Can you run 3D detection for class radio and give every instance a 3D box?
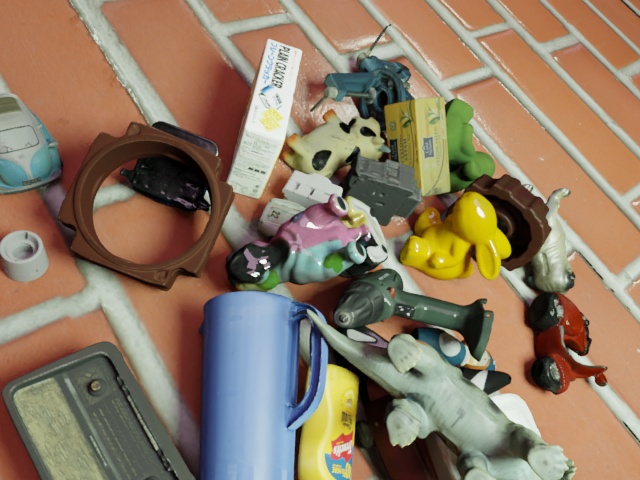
[{"bbox_3d":[-0.246,0.239,0.611,0.131,0.073,0.230,-27,72,-32],"label":"radio"}]

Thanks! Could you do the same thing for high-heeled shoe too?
[{"bbox_3d":[0.146,0.168,0.786,0.249,0.086,0.145,-9,82,-5],"label":"high-heeled shoe"}]

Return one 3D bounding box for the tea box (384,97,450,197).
[{"bbox_3d":[0.175,-0.166,0.971,0.068,0.098,0.169,-12,100,-27],"label":"tea box"}]

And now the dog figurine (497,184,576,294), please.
[{"bbox_3d":[0.383,0.004,1.003,0.173,0.121,0.190,3,73,21],"label":"dog figurine"}]

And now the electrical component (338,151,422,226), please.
[{"bbox_3d":[0.104,-0.084,0.928,0.134,0.115,0.058,16,57,-9],"label":"electrical component"}]

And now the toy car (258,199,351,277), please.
[{"bbox_3d":[-0.002,-0.003,0.871,0.202,0.056,0.073,23,54,-6],"label":"toy car"}]

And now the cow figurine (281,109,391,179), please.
[{"bbox_3d":[0.039,-0.167,0.973,0.195,0.085,0.127,-37,83,-30],"label":"cow figurine"}]

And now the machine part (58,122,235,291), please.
[{"bbox_3d":[-0.235,-0.046,0.745,0.201,0.087,0.201,23,78,-8],"label":"machine part"}]

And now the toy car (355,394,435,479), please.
[{"bbox_3d":[0.119,0.307,0.713,0.089,0.053,0.202,-29,66,7],"label":"toy car"}]

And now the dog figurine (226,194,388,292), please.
[{"bbox_3d":[-0.030,0.024,0.783,0.191,0.219,0.108,7,62,-64],"label":"dog figurine"}]

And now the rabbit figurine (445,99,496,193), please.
[{"bbox_3d":[0.282,-0.167,1.053,0.170,0.121,0.159,35,45,-16],"label":"rabbit figurine"}]

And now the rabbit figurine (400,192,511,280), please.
[{"bbox_3d":[0.235,-0.002,0.893,0.162,0.173,0.122,39,50,11],"label":"rabbit figurine"}]

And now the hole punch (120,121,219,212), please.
[{"bbox_3d":[-0.225,-0.109,0.845,0.142,0.092,0.115,23,82,-10],"label":"hole punch"}]

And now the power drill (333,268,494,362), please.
[{"bbox_3d":[0.133,0.106,0.763,0.207,0.086,0.232,10,10,10],"label":"power drill"}]

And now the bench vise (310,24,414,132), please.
[{"bbox_3d":[0.096,-0.303,1.059,0.240,0.129,0.223,-9,68,-37],"label":"bench vise"}]

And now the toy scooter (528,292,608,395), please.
[{"bbox_3d":[0.426,0.181,0.911,0.135,0.075,0.184,20,57,-8],"label":"toy scooter"}]

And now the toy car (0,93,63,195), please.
[{"bbox_3d":[-0.441,-0.154,0.767,0.109,0.103,0.162,-21,71,-32],"label":"toy car"}]

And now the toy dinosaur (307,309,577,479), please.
[{"bbox_3d":[0.160,0.214,0.663,0.131,0.192,0.405,-45,73,-1],"label":"toy dinosaur"}]

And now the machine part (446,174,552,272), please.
[{"bbox_3d":[0.313,-0.031,0.945,0.179,0.179,0.056,44,53,9],"label":"machine part"}]

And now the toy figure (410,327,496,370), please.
[{"bbox_3d":[0.214,0.180,0.841,0.154,0.058,0.064,19,84,-12],"label":"toy figure"}]
